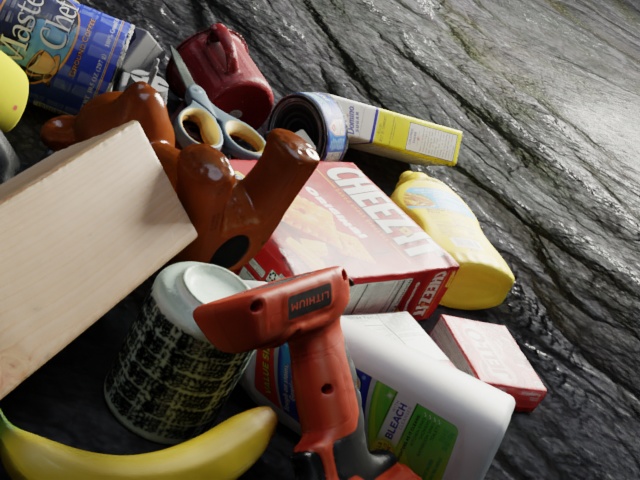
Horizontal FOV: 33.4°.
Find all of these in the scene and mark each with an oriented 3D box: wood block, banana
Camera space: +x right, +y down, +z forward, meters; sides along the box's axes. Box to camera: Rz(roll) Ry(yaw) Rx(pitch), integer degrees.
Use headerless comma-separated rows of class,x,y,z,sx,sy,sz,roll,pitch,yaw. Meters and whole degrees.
wood block,-0.178,0.015,0.644,0.205,0.090,0.091,-45,114,-51
banana,-0.103,0.130,0.630,0.197,0.037,0.069,10,77,-38

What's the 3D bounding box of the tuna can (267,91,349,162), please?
tuna can,-0.014,-0.107,1.081,0.033,0.086,0.086,-9,45,-47

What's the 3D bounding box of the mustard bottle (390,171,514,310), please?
mustard bottle,0.116,-0.011,1.063,0.096,0.058,0.192,8,33,-22

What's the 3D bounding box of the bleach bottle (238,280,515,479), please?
bleach bottle,0.003,0.102,0.750,0.251,0.103,0.068,24,23,11

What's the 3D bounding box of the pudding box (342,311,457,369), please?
pudding box,0.062,0.106,0.841,0.089,0.039,0.114,0,37,-42

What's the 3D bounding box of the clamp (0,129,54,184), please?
clamp,-0.225,-0.044,0.782,0.164,0.036,0.210,45,16,-47

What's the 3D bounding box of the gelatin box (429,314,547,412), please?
gelatin box,0.144,0.106,0.921,0.073,0.030,0.089,12,32,-28

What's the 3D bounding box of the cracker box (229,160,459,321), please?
cracker box,-0.006,0.001,0.919,0.213,0.072,0.164,-4,42,-46

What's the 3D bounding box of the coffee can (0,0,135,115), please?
coffee can,-0.250,-0.173,0.959,0.140,0.103,0.103,21,29,-14

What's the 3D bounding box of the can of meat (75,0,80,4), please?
can of meat,-0.281,-0.220,1.063,0.084,0.057,0.101,43,31,20

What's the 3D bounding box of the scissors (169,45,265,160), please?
scissors,-0.098,-0.124,0.995,0.096,0.016,0.202,19,29,-17

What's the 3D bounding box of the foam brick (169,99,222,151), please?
foam brick,-0.119,-0.090,0.993,0.053,0.051,0.078,25,28,-5

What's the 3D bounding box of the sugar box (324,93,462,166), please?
sugar box,0.057,-0.121,1.172,0.176,0.048,0.093,14,-2,-29

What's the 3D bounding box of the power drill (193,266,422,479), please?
power drill,-0.014,0.119,0.631,0.184,0.057,0.187,-19,95,-55

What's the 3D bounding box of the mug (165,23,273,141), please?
mug,-0.097,-0.162,1.073,0.093,0.117,0.081,-16,52,-23
